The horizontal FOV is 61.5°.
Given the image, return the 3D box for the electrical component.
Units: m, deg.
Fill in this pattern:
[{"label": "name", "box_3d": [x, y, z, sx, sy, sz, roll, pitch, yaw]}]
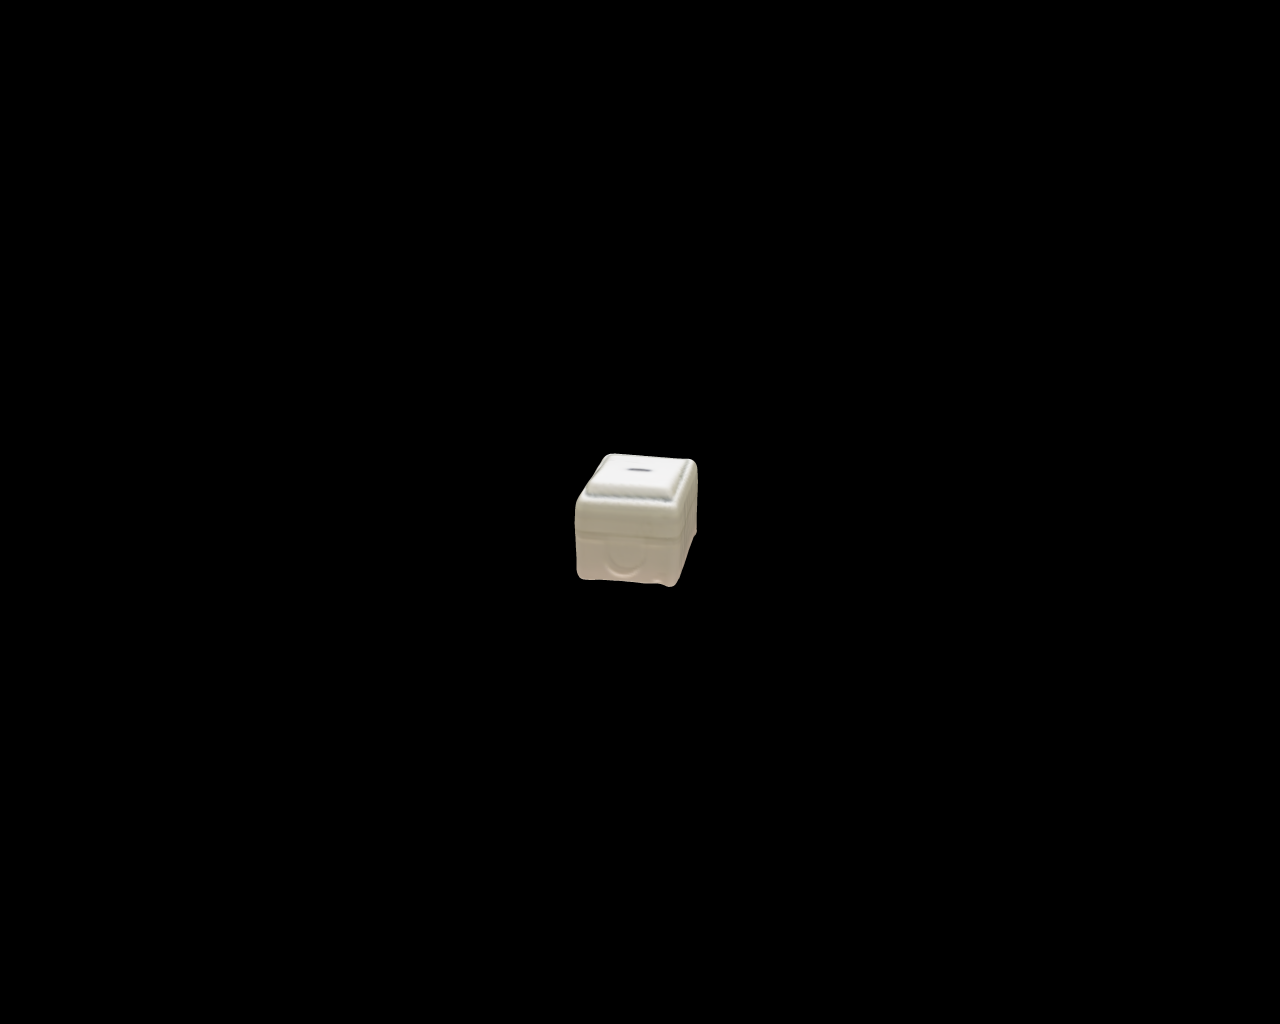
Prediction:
[{"label": "electrical component", "box_3d": [0.001, -0.003, 0.650, 0.062, 0.061, 0.096, 5, 25, 10]}]
